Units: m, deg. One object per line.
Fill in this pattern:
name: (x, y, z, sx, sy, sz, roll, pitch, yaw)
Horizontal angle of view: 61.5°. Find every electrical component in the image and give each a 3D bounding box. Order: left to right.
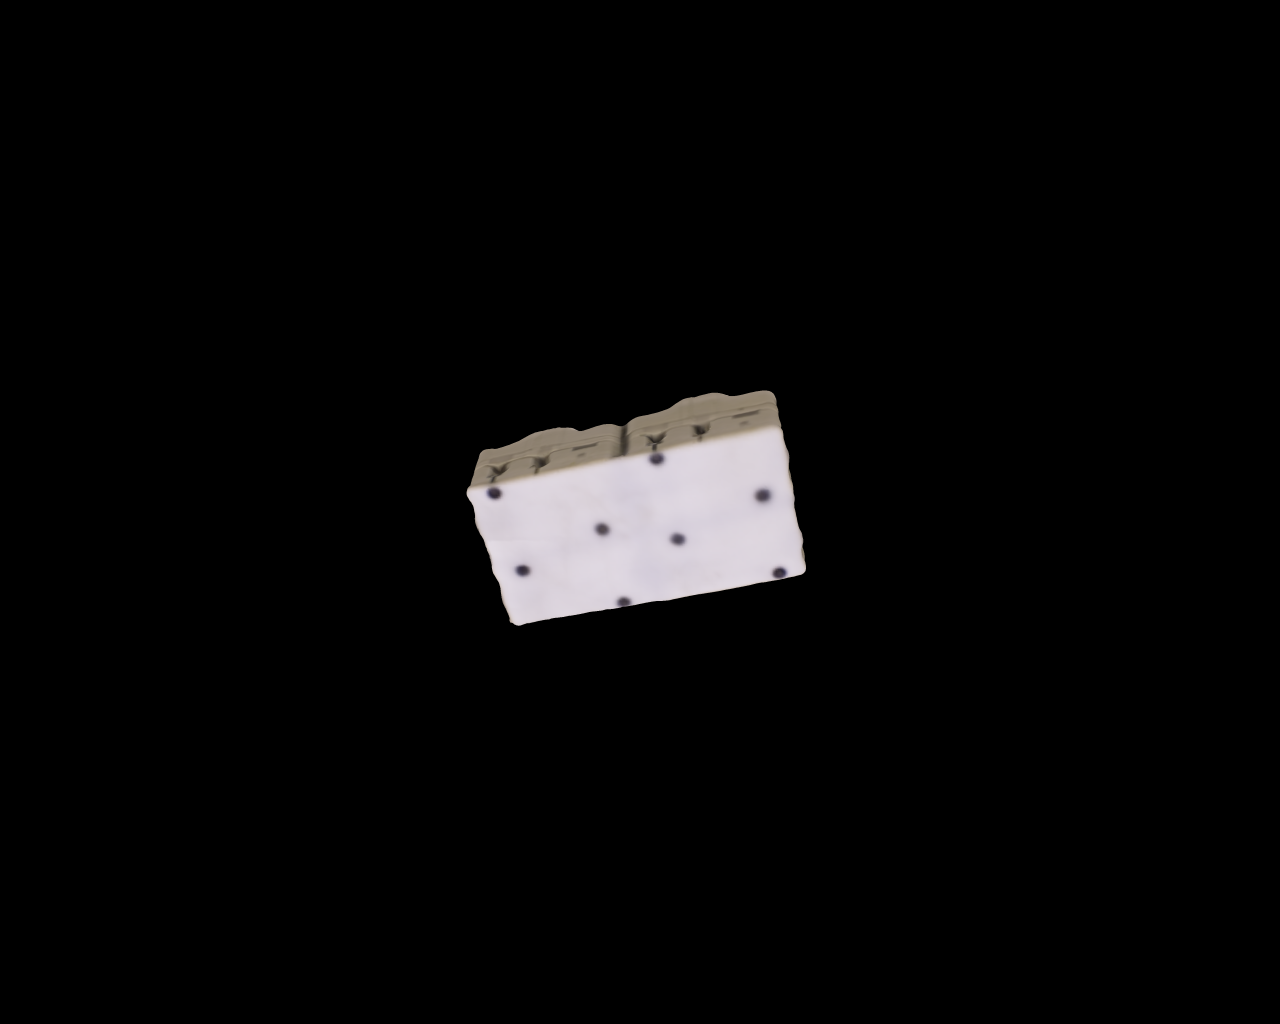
electrical component: (0.001, -0.003, 0.650, 0.186, 0.105, 0.060, -11, 30, 7)
